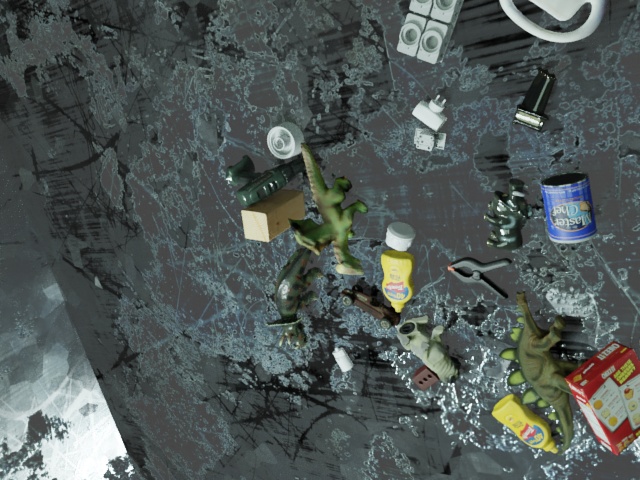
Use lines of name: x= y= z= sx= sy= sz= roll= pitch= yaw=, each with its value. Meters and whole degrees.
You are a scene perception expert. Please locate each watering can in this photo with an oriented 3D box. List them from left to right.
watering can: x=0.447 y=-0.564 z=1.049 sx=0.349 sy=0.105 sz=0.220 roll=43 pitch=126 yaw=8

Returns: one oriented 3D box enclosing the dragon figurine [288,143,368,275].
dragon figurine: x=0.004 y=-0.074 z=1.471 sx=0.410 sy=0.247 sz=0.120 roll=53 pitch=133 yaw=-1
